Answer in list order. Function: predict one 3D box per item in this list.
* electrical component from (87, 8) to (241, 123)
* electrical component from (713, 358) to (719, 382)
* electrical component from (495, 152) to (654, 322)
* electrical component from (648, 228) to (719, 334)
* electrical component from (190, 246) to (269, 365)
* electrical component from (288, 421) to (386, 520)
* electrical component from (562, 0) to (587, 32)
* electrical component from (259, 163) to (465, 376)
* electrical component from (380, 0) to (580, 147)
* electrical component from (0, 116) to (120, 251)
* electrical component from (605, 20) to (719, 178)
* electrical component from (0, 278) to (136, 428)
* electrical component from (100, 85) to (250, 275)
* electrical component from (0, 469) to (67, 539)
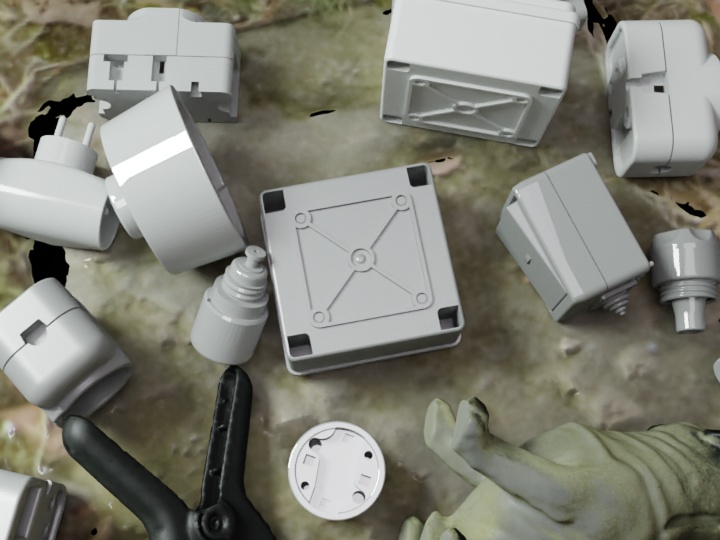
[{"bbox_3d":[-0.124,-0.131,0.690,0.089,0.050,0.055,1,76,0],"label":"electrical component"},{"bbox_3d":[0.262,0.103,0.635,0.074,0.052,0.138,-42,80,-11],"label":"electrical component"},{"bbox_3d":[0.130,-0.011,0.658,0.061,0.061,0.096,-25,77,-7],"label":"electrical component"},{"bbox_3d":[0.202,0.008,0.664,0.043,0.043,0.062,-1,77,-1],"label":"electrical component"},{"bbox_3d":[-0.074,0.020,0.642,0.040,0.040,0.078,27,119,6],"label":"electrical component"},{"bbox_3d":[-0.013,0.119,0.629,0.055,0.047,0.055,0,76,-1],"label":"electrical component"},{"bbox_3d":[0.107,-0.188,0.706,0.057,0.058,0.078,-17,76,-8],"label":"electrical component"},{"bbox_3d":[0.000,0.000,0.656,0.109,0.056,0.108,-10,76,-4],"label":"electrical component"},{"bbox_3d":[0.069,-0.125,0.663,0.109,0.108,0.056,10,78,2],"label":"electrical component"},{"bbox_3d":[-0.188,-0.058,0.674,0.077,0.044,0.079,12,76,3],"label":"electrical component"},{"bbox_3d":[0.195,-0.109,0.688,0.059,0.053,0.095,-1,76,-1],"label":"electrical component"},{"bbox_3d":[-0.170,0.051,0.619,0.054,0.095,0.059,-41,80,-11],"label":"electrical component"},{"bbox_3d":[-0.116,-0.049,0.643,0.060,0.108,0.108,-25,77,-1],"label":"electrical component"},{"bbox_3d":[-0.208,0.137,0.597,0.059,0.095,0.053,13,76,2],"label":"electrical component"}]
